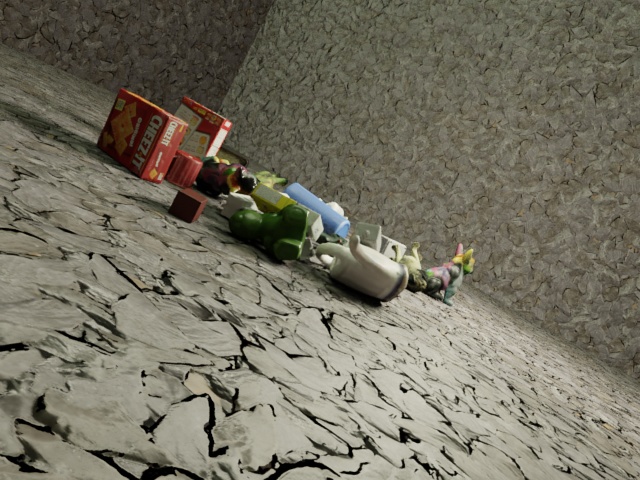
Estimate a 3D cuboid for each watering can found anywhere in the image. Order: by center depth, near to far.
[{"bbox_3d":[0.105,0.062,1.192,0.224,0.105,0.345,25,-12,-9],"label":"watering can"}]

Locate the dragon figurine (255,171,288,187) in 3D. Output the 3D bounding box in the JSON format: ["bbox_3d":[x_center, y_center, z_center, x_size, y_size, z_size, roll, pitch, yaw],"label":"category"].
[{"bbox_3d":[-0.267,-0.223,1.935,0.242,0.121,0.415,15,11,-31],"label":"dragon figurine"}]

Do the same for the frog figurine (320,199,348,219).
[{"bbox_3d":[0.006,-0.093,1.844,0.135,0.158,0.125,-37,14,31],"label":"frog figurine"}]
